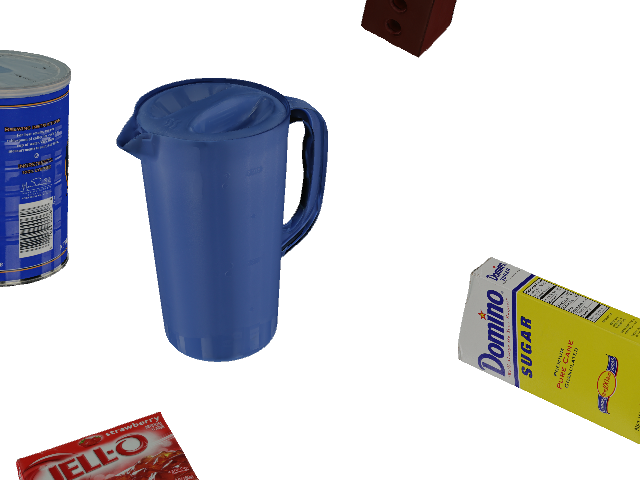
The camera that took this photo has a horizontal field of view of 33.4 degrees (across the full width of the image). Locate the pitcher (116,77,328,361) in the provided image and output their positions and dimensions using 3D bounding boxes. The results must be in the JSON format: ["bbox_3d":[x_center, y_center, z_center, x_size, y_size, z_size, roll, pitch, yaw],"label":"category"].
[{"bbox_3d":[-0.083,-0.017,0.965,0.149,0.243,0.144,11,33,16],"label":"pitcher"}]

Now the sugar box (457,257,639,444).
[{"bbox_3d":[0.203,0.090,0.890,0.176,0.093,0.048,21,33,27],"label":"sugar box"}]

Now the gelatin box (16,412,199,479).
[{"bbox_3d":[-0.119,0.138,0.599,0.089,0.030,0.073,-16,28,-20],"label":"gelatin box"}]

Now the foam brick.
[{"bbox_3d":[0.068,-0.182,0.765,0.053,0.051,0.078,30,-34,14],"label":"foam brick"}]

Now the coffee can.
[{"bbox_3d":[-0.226,-0.052,0.741,0.103,0.140,0.103,5,23,-2],"label":"coffee can"}]
